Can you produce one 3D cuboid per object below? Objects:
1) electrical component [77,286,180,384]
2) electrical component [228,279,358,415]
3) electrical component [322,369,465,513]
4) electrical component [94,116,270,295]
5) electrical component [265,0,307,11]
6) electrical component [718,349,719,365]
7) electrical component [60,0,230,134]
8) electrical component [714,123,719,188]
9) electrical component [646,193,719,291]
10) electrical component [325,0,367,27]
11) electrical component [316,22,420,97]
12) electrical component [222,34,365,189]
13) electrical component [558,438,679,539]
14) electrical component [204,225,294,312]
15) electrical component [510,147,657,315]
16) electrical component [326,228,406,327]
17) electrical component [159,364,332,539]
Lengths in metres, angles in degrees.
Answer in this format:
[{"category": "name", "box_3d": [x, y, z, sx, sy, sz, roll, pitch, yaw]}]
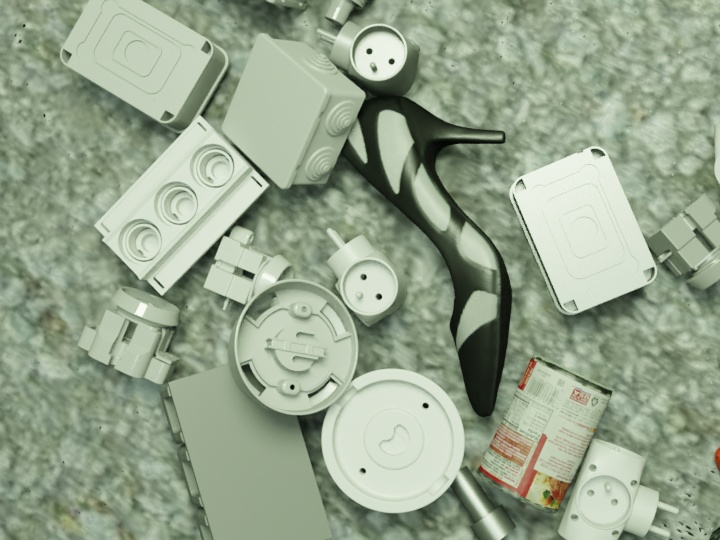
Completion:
[{"category": "electrical component", "box_3d": [-0.180, 0.049, 0.866, 0.078, 0.058, 0.057, 24, 95, 8]}, {"category": "electrical component", "box_3d": [-0.050, 0.059, 0.800, 0.099, 0.064, 0.099, 3, 80, -17]}, {"category": "electrical component", "box_3d": [0.028, 0.129, 0.835, 0.108, 0.060, 0.108, 0, 88, 7]}, {"category": "electrical component", "box_3d": [-0.139, -0.050, 0.860, 0.078, 0.063, 0.121, 45, 94, 6]}, {"category": "electrical component", "box_3d": [-0.081, -0.248, 0.841, 0.100, 0.100, 0.048, 31, 105, 7]}, {"category": "electrical component", "box_3d": [0.308, 0.039, 0.802, 0.054, 0.059, 0.095, 15, 90, 7]}, {"category": "electrical component", "box_3d": [-0.172, -0.170, 0.870, 0.113, 0.057, 0.078, 31, 93, 7]}, {"category": "electrical component", "box_3d": [0.287, -0.075, 0.799, 0.043, 0.079, 0.077, -10, 87, 31]}, {"category": "electrical component", "box_3d": [0.256, -0.018, 0.815, 0.066, 0.048, 0.055, -38, 84, -11]}, {"category": "electrical component", "box_3d": [-0.008, -0.226, 0.858, 0.043, 0.043, 0.062, 25, 93, 7]}, {"category": "electrical component", "box_3d": [0.003, -0.169, 0.838, 0.079, 0.077, 0.044, 26, 92, 7]}, {"category": "electrical component", "box_3d": [-0.051, -0.122, 0.831, 0.100, 0.048, 0.099, 44, 122, 31]}, {"category": "electrical component", "box_3d": [0.202, 0.179, 0.819, 0.079, 0.044, 0.077, 20, 91, 7]}, {"category": "electrical component", "box_3d": [-0.087, 0.005, 0.861, 0.055, 0.048, 0.066, 22, 92, 15]}, {"category": "electrical component", "box_3d": [0.169, -0.029, 0.823, 0.078, 0.057, 0.113, -23, 86, 6]}, {"category": "electrical component", "box_3d": [0.000, 0.000, 0.834, 0.044, 0.077, 0.079, -38, 83, 4]}, {"category": "electrical component", "box_3d": [-0.091, 0.148, 0.841, 0.089, 0.062, 0.150, -16, 86, -20]}]
